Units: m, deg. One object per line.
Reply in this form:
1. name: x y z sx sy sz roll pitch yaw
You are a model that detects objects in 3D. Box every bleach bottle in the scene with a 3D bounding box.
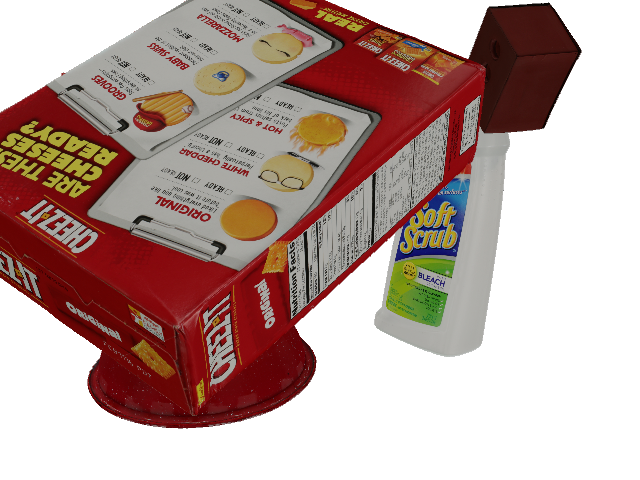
1. bleach bottle: 0.112 -0.030 0.946 0.103 0.251 0.067 21 23 41

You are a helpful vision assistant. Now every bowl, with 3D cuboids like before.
1. bowl: -0.084 0.067 0.747 0.162 0.055 0.162 -2 21 1

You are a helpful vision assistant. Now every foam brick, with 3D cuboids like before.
1. foam brick: 0.138 -0.121 0.753 0.051 0.053 0.078 -9 -36 -19

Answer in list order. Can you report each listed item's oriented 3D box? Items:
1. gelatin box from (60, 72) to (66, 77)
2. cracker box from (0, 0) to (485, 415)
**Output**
1. gelatin box: -0.206 -0.102 0.946 0.089 0.073 0.030 25 -43 -2
2. cracker box: -0.048 -0.038 0.520 0.164 0.072 0.213 29 54 28
